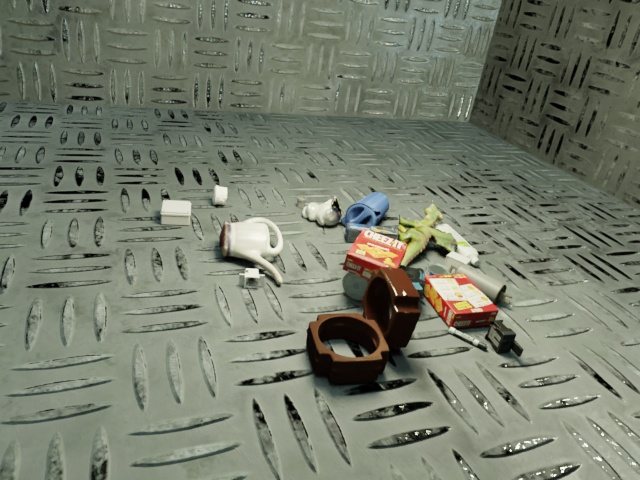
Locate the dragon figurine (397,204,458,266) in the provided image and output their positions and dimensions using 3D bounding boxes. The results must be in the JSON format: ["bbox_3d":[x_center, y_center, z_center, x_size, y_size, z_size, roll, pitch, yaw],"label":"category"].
[{"bbox_3d":[0.419,-0.001,2.013,0.243,0.119,0.421,6,43,5],"label":"dragon figurine"}]

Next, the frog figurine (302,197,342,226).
[{"bbox_3d":[0.007,-0.108,2.151,0.158,0.120,0.140,-23,31,16],"label":"frog figurine"}]

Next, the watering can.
[{"bbox_3d":[-0.237,0.026,1.793,0.224,0.101,0.356,2,37,-12],"label":"watering can"}]
